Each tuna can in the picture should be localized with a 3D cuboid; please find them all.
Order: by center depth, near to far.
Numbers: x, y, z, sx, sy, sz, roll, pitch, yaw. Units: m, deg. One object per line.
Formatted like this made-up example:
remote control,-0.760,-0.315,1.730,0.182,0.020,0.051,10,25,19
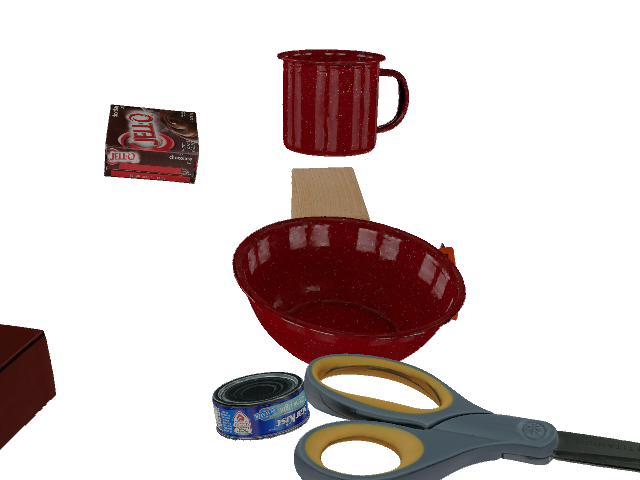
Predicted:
tuna can,-0.054,0.148,0.963,0.086,0.034,0.086,-8,11,1

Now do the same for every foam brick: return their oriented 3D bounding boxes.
foam brick,-0.220,0.097,0.702,0.053,0.051,0.078,6,29,23

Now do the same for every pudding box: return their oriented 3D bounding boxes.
pudding box,-0.170,-0.098,1.073,0.090,0.039,0.113,5,25,-11

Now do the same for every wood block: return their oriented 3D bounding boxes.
wood block,0.012,-0.020,1.446,0.090,0.090,0.206,-1,26,-6

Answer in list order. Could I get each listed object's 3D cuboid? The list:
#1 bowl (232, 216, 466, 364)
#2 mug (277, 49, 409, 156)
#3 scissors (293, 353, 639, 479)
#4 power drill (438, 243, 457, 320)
bowl,0.017,0.044,0.745,0.162,0.055,0.162,5,29,-3
mug,0.020,-0.120,0.924,0.117,0.081,0.093,-4,17,-15
scissors,0.077,0.094,0.450,0.202,0.016,0.096,16,34,23
power drill,0.065,0.056,1.241,0.187,0.057,0.184,1,28,5
